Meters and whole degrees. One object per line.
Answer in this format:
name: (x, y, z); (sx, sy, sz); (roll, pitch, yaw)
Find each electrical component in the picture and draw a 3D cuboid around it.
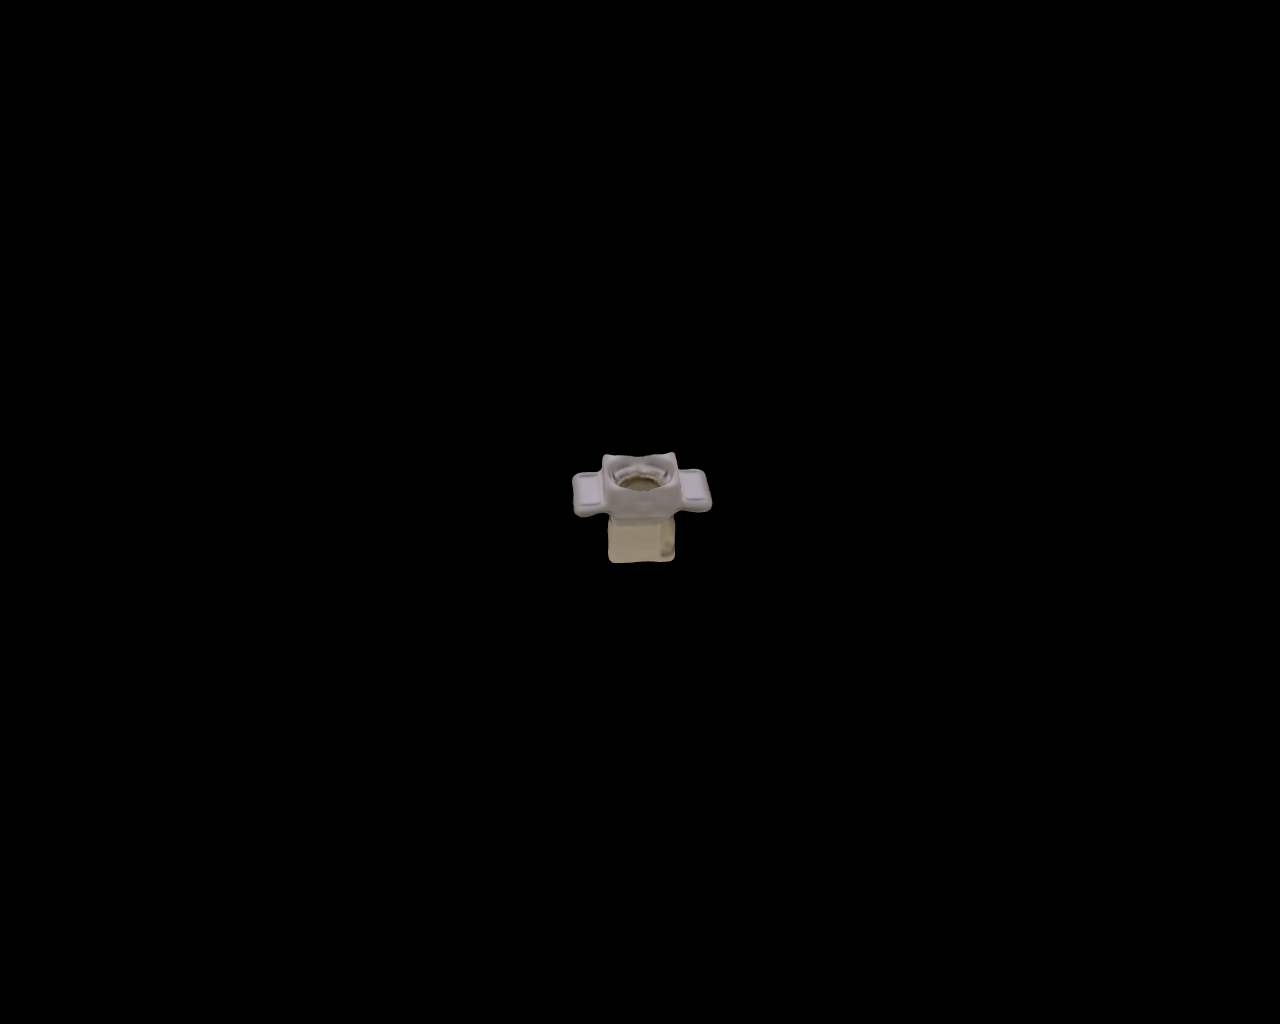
electrical component: (0.001, -0.003, 0.650); (0.081, 0.063, 0.042); (-2, 36, -2)
